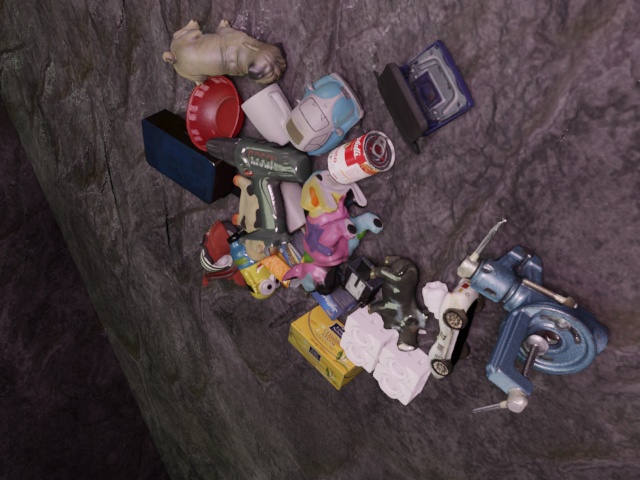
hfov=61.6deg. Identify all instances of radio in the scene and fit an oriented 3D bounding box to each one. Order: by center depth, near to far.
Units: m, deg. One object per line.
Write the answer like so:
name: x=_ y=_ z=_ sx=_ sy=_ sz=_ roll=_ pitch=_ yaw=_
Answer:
radio: x=-0.301 y=-0.189 z=1.228 sx=0.230 sy=0.073 sz=0.131 roll=33 pitch=137 yaw=20

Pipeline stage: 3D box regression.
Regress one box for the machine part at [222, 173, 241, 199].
machine part: x=-0.205 y=-0.127 z=1.275 sx=0.139 sy=0.039 sz=0.084 roll=30 pitch=126 yaw=38

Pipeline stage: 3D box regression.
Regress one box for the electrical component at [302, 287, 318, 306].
electrical component: x=-0.017 y=0.104 z=1.215 sx=0.063 sy=0.021 sz=0.093 roll=35 pitch=138 yaw=32

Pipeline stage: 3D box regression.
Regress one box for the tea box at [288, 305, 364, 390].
tea box: x=0.020 y=0.235 z=1.196 sx=0.170 sy=0.098 sz=0.068 roll=38 pitch=139 yaw=26

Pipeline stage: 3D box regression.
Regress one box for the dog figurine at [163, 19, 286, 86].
dog figurine: x=-0.175 y=-0.333 z=0.991 sx=0.191 sy=0.172 sz=0.121 roll=34 pitch=148 yaw=42

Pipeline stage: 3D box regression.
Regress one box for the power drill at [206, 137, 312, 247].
power drill: x=-0.122 y=-0.095 z=1.045 sx=0.232 sy=0.086 sz=0.207 roll=7 pitch=101 yaw=27

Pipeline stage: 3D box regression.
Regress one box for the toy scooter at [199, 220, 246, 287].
toy scooter: x=-0.251 y=0.047 z=1.360 sx=0.183 sy=0.135 sz=0.075 roll=68 pitch=170 yaw=-12

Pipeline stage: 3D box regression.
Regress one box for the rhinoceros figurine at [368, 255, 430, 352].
rhinoceros figurine: x=0.151 y=0.116 z=0.986 sx=0.112 sy=0.073 sz=0.190 roll=12 pitch=121 yaw=33

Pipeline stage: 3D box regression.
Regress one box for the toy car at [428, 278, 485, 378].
toy car: x=0.227 y=0.154 z=0.910 sx=0.056 sy=0.073 sz=0.201 roll=30 pitch=134 yaw=30

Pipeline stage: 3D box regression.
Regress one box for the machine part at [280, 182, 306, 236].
machine part: x=-0.075 y=-0.098 z=1.102 sx=0.243 sy=0.079 sz=0.079 roll=58 pitch=144 yaw=2

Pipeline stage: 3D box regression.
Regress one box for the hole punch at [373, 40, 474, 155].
hole punch: x=0.146 y=-0.207 z=0.769 sx=0.142 sy=0.092 sz=0.116 roll=59 pitch=174 yaw=-3

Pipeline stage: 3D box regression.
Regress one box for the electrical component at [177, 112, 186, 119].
electrical component: x=-0.310 y=-0.245 z=1.304 sx=0.134 sy=0.058 sz=0.114 roll=37 pitch=136 yaw=29

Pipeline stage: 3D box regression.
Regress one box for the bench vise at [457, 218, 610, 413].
bench vise: x=0.268 y=0.115 z=0.712 sx=0.223 sy=0.240 sz=0.129 roll=40 pitch=138 yaw=1

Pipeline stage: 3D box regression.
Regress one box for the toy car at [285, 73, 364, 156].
toy car: x=-0.009 y=-0.206 z=0.928 sx=0.109 sy=0.103 sz=0.161 roll=59 pitch=142 yaw=4

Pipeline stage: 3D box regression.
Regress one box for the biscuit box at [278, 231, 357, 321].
biscuit box: x=-0.003 y=0.071 z=1.141 sx=0.203 sy=0.063 sz=0.059 roll=52 pitch=145 yaw=13

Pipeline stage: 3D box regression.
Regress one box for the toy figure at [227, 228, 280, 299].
toy figure: x=-0.163 y=0.059 z=1.315 sx=0.180 sy=0.082 sz=0.089 roll=59 pitch=164 yaw=-10

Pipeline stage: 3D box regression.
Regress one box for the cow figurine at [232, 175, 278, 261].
cow figurine: x=-0.131 y=-0.044 z=1.190 sx=0.127 sy=0.085 sz=0.194 roll=25 pitch=119 yaw=37

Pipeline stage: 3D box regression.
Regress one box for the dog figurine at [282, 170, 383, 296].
dog figurine: x=-0.002 y=-0.003 z=1.012 sx=0.219 sy=0.108 sz=0.191 roll=-44 pitch=72 yaw=40

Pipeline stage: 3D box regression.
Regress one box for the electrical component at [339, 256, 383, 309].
electrical component: x=0.087 y=0.070 z=1.044 sx=0.075 sy=0.048 sz=0.119 roll=42 pitch=140 yaw=23

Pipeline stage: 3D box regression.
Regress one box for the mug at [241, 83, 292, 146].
mug: x=-0.082 y=-0.234 z=1.018 sx=0.107 sy=0.081 sz=0.110 roll=57 pitch=153 yaw=-14
